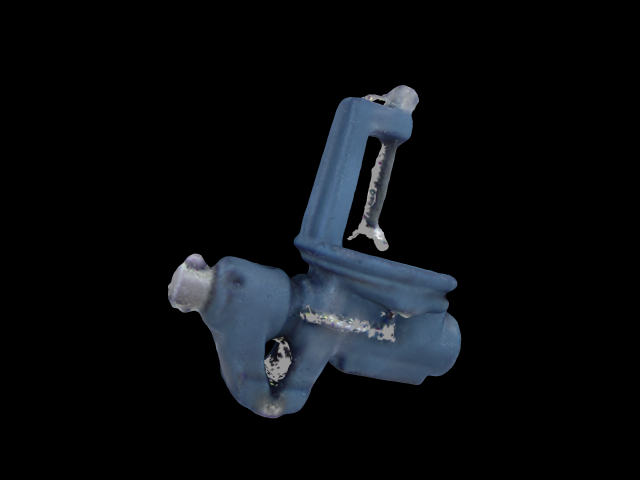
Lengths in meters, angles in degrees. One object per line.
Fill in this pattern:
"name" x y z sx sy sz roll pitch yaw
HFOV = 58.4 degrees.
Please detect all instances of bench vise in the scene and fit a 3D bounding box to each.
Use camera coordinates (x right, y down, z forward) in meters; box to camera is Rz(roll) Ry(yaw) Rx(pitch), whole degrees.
"bench vise" 0.011 0.003 0.391 0.208 0.220 0.121 -6 9 -40
